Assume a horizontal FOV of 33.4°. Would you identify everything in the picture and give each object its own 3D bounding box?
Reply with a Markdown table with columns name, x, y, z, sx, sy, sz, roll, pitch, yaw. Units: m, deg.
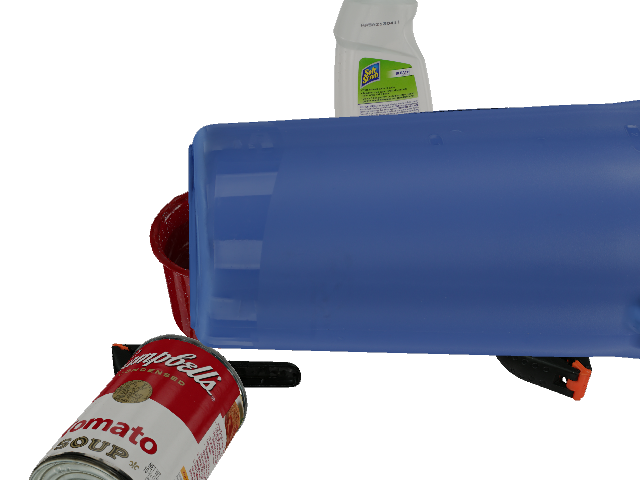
| name | x | y | z | sx | sy | sz | roll | pitch | yaw |
| --- | --- | --- | --- | --- | --- | --- | --- | --- | --- |
| soup can | -0.086 | 0.100 | 0.514 | 0.069 | 0.068 | 0.102 | 0 | 26 | 22 |
| clamp | -0.148 | 0.142 | 1.084 | 0.210 | 0.036 | 0.164 | 8 | 17 | 34 |
| bleach bottle | 0.064 | -0.134 | 0.992 | 0.102 | 0.251 | 0.068 | -10 | 30 | -13 |
| mug | -0.074 | 0.014 | 0.752 | 0.093 | 0.081 | 0.117 | -27 | 49 | -23 |
| pitcher | 0.056 | -0.010 | 0.536 | 0.242 | 0.145 | 0.149 | -1 | -6 | -7 |
| clamp | 0.180 | 0.076 | 0.936 | 0.120 | 0.039 | 0.172 | -22 | 42 | -32 |
